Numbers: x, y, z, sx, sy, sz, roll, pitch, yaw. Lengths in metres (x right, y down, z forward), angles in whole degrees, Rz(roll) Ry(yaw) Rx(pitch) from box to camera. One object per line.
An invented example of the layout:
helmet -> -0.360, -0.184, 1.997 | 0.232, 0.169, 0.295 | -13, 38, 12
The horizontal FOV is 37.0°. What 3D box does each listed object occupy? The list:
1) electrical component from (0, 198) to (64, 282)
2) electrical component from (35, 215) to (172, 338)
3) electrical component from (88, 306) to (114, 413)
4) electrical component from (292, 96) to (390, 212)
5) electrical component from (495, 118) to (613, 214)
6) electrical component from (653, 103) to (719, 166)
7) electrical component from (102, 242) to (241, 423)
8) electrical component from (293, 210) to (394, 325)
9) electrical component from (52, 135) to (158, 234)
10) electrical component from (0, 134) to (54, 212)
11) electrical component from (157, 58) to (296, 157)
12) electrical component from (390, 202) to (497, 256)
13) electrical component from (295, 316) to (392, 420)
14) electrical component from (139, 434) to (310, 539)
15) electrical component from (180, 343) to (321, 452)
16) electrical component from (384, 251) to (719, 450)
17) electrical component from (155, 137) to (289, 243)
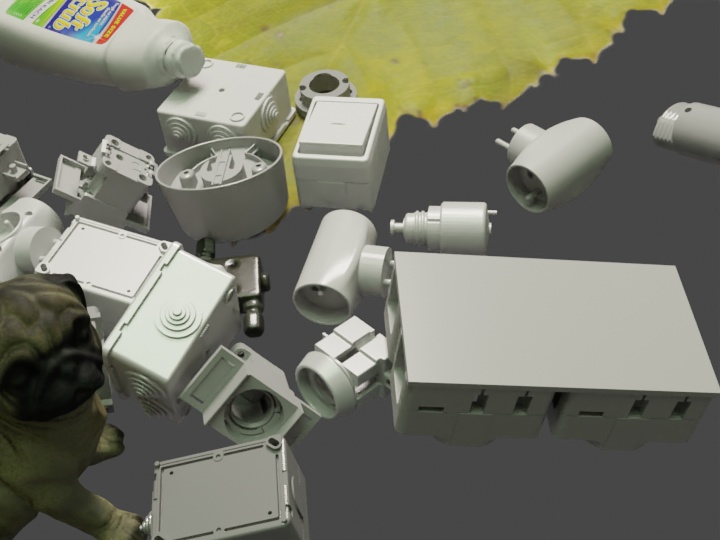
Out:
electrical component -> -0.251, -0.015, 0.813 | 0.079, 0.044, 0.077 | 1, 44, 30
electrical component -> -0.174, 0.013, 0.776 | 0.096, 0.061, 0.061 | 16, 49, 11
electrical component -> -0.229, 0.063, 0.708 | 0.121, 0.078, 0.063 | -7, 33, -12
electrical component -> -0.013, -0.101, 0.863 | 0.062, 0.061, 0.096 | 4, 46, 11
electrical component -> 0.143, -0.090, 0.845 | 0.077, 0.043, 0.079 | -36, 52, -25
electrical component -> 0.268, -0.108, 0.845 | 0.043, 0.043, 0.081 | -31, 33, -22
electrical component -> -0.119, 0.044, 0.701 | 0.048, 0.099, 0.099 | 26, 66, 9
electrical component -> 0.000, 0.000, 0.774 | 0.079, 0.044, 0.077 | 7, 47, 14
electrical component -> -0.195, -0.067, 0.842 | 0.081, 0.064, 0.042 | 25, 38, -29
electrical component -> -0.317, -0.053, 0.853 | 0.079, 0.063, 0.121 | 18, 50, 23
electrical component -> -0.114, -0.135, 0.918 | 0.100, 0.048, 0.099 | 12, 48, 19
electrical component -> 0.062, -0.031, 0.799 | 0.078, 0.040, 0.040 | 1, 46, 9
electrical component -> -0.009, 0.067, 0.709 | 0.055, 0.048, 0.066 | -32, 50, -32
electrical component -> -0.080, 0.147, 0.632 | 0.096, 0.061, 0.061 | -13, 45, 5
electrical component -> -0.070, 0.081, 0.683 | 0.042, 0.081, 0.063 | -49, 20, 8
electrical component -> 0.113, 0.051, 0.675 | 0.186, 0.060, 0.105 | 3, 45, -7
electrical component -> -0.105, -0.068, 0.836 | 0.099, 0.064, 0.099 | -7, 42, 7
